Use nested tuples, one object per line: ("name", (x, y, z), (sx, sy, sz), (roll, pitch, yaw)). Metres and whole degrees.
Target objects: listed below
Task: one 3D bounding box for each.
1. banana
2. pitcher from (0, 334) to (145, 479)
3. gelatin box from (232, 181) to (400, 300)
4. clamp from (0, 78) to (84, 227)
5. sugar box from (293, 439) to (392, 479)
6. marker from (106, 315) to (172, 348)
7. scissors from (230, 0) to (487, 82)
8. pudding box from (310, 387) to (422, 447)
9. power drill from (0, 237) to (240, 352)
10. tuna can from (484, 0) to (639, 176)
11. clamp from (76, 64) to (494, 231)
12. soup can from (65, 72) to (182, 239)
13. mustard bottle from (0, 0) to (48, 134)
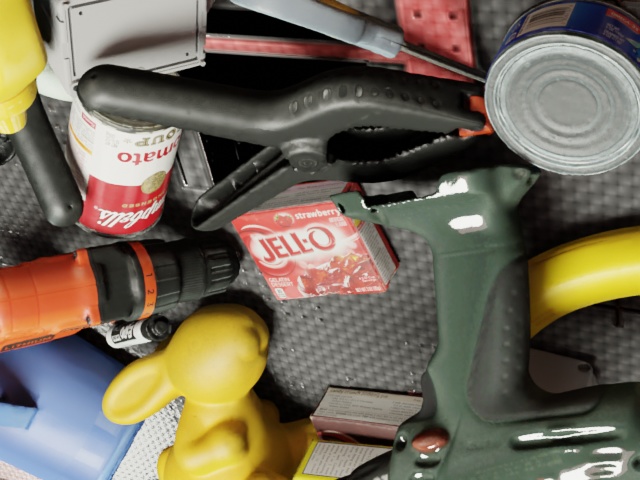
("banana", (0.161, 0.027, 0.596), (0.198, 0.037, 0.069), (-27, 110, 35))
("pitcher", (-0.261, 0.111, 0.858), (0.243, 0.149, 0.145), (29, 136, -3))
("gelatin box", (-0.005, 0.001, 0.679), (0.089, 0.030, 0.073), (-6, 126, 34))
("clamp", (-0.196, -0.097, 0.647), (0.120, 0.039, 0.171), (18, 126, 45))
("sugar box", (0.078, 0.190, 0.742), (0.176, 0.048, 0.093), (0, 129, 31))
("marker", (-0.137, 0.070, 0.804), (0.020, 0.020, 0.121), (44, 157, -14))
("scissors", (0.009, -0.101, 0.491), (0.096, 0.201, 0.016), (29, 104, 24))
("pudding box", (0.059, 0.155, 0.784), (0.114, 0.039, 0.090), (-1, 129, 30))
("power drill", (-0.170, 0.037, 0.746), (0.188, 0.184, 0.057), (-18, 82, 56))
("tuna can", (0.126, -0.074, 0.527), (0.086, 0.033, 0.086), (17, 137, 16))
("clamp", (-0.009, -0.053, 0.595), (0.210, 0.036, 0.164), (-3, 155, 9))
("soup can", (-0.123, -0.058, 0.665), (0.068, 0.068, 0.102), (28, 138, 4))
("mustard bottle", (-0.178, -0.125, 0.523), (0.096, 0.058, 0.191), (37, 152, 29))
